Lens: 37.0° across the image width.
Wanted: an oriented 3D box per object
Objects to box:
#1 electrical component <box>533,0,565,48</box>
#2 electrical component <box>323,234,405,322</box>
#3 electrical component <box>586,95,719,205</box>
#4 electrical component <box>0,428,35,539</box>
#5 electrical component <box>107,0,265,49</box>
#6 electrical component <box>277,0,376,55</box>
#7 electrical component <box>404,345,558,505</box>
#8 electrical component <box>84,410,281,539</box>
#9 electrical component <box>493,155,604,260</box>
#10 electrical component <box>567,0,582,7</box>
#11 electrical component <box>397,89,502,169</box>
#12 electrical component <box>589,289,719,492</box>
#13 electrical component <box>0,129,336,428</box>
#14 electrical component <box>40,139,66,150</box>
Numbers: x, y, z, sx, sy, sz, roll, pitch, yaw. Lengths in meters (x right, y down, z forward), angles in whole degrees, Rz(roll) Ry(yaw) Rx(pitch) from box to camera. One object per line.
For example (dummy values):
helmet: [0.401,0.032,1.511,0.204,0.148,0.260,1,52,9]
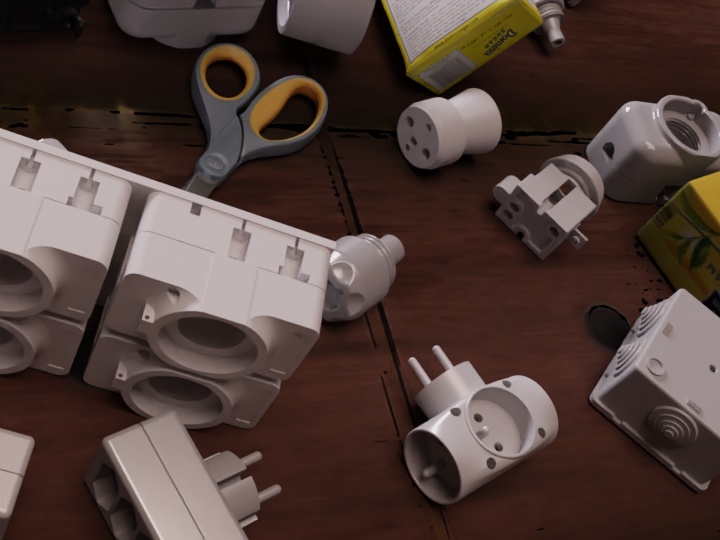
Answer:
electrical component: [0.142,-0.198,0.828,0.035,0.035,0.061,-4,62,-29]
electrical component: [0.000,0.000,0.613,0.043,0.043,0.062,48,49,10]
electrical component: [0.221,-0.085,0.772,0.095,0.059,0.053,3,57,-25]
electrical component: [-0.189,0.100,0.446,0.083,0.047,0.075,19,51,-14]
electrical component: [-0.108,-0.179,0.673,0.095,0.059,0.053,-10,63,-32]
electrical component: [-0.026,-0.199,0.701,0.060,0.108,0.108,8,55,-14]
electrical component: [0.056,0.077,0.587,0.077,0.044,0.079,-22,69,-36]
electrical component: [-0.072,0.108,0.499,0.076,0.047,0.083,-21,69,-36]
electrical component: [0.128,-0.045,0.708,0.066,0.048,0.055,46,58,9]
electrical component: [0.190,-0.275,0.865,0.048,0.100,0.099,35,48,-18]
electrical component: [0.058,-0.092,0.706,0.055,0.045,0.045,-20,68,-35]
electrical component: [0.203,0.071,0.662,0.100,0.048,0.099,40,49,4]
electrical component: [-0.120,0.010,0.505,0.186,0.105,0.060,18,51,-14]
electrical component: [-0.154,-0.037,0.564,0.065,0.044,0.044,45,50,15]
